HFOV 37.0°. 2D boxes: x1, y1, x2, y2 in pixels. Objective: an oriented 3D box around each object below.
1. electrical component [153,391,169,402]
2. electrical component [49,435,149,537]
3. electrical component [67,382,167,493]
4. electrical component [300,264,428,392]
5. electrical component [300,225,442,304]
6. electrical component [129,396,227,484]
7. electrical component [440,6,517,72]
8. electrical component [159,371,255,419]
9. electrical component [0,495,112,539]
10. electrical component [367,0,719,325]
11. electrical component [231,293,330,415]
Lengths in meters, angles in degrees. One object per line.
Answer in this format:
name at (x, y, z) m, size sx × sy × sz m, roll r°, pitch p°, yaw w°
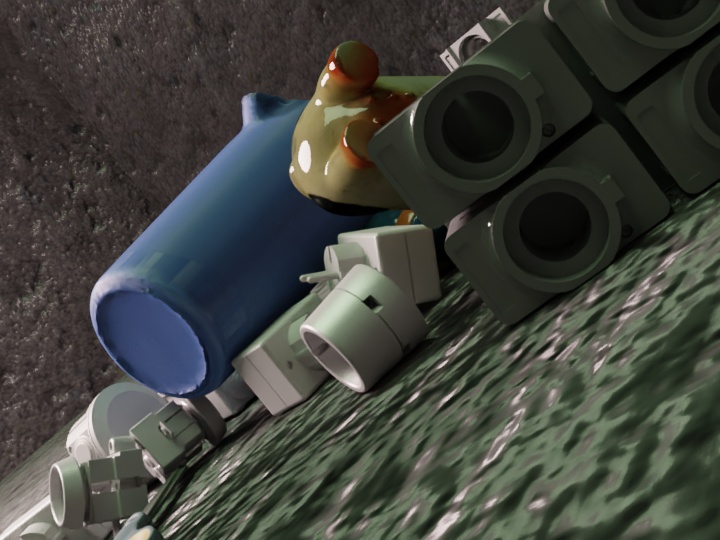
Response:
electrical component at (-0.192, 0.136, 0.939) m, size 0.099 × 0.064 × 0.099 m, roll -38°, pitch 5°, yaw 4°
electrical component at (-0.176, 0.147, 0.723) m, size 0.055 × 0.066 × 0.048 m, roll -3°, pitch -14°, yaw -30°
electrical component at (-0.181, 0.132, 0.829) m, size 0.051 × 0.080 × 0.080 m, roll -41°, pitch 3°, yaw 33°
electrical component at (0.001, 0.033, 0.581) m, size 0.047 × 0.055 × 0.055 m, roll -45°, pitch 7°, yaw -19°
electrical component at (0.000, 0.000, 0.688) m, size 0.076 × 0.047 × 0.083 m, roll -10°, pitch 4°, yaw -17°
electrical component at (-0.129, 0.116, 0.763) m, size 0.055 × 0.048 × 0.066 m, roll -39°, pitch -17°, yaw -24°
electrical component at (0.144, -0.176, 1.000) m, size 0.079 × 0.121 × 0.063 m, roll -34°, pitch 5°, yaw 41°
electrical component at (-0.106, 0.084, 0.885) m, size 0.100 × 0.048 × 0.100 m, roll -42°, pitch 7°, yaw -36°
electrical component at (-0.218, 0.191, 0.742) m, size 0.066 × 0.047 × 0.076 m, roll -38°, pitch 5°, yaw 8°
electrical component at (0.108, -0.073, 0.472) m, size 0.186 × 0.105 × 0.060 m, roll -37°, pitch 6°, yaw 14°
electrical component at (-0.032, 0.048, 0.699) m, size 0.077 × 0.047 × 0.066 m, roll -33°, pitch 8°, yaw 44°
